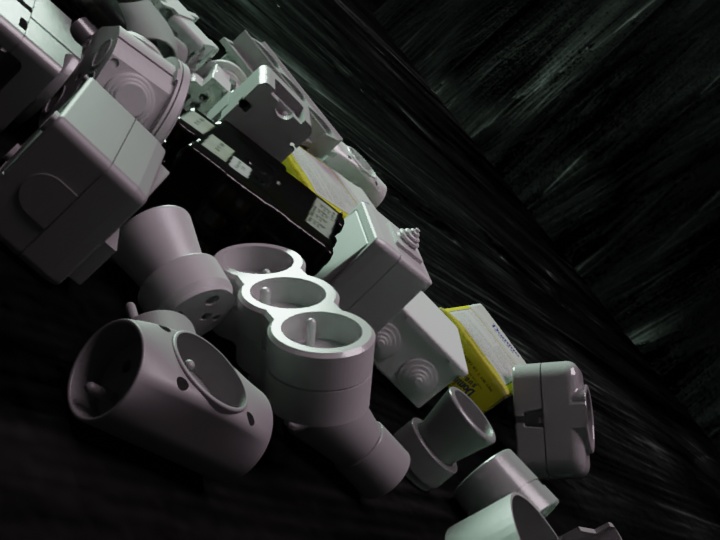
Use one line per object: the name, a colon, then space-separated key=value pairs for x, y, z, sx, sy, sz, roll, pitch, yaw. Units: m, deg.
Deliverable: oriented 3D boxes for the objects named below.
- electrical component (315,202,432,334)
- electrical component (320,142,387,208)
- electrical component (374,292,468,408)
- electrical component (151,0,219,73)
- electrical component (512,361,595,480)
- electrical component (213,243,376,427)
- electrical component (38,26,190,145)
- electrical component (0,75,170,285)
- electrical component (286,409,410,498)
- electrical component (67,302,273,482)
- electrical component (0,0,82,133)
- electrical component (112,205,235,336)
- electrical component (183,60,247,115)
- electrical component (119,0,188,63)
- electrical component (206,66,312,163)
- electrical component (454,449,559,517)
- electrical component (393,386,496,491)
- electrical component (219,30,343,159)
electrical component: x=0.000 y=0.000 z=0.737 sx=0.061 sy=0.096 sz=0.061 roll=38 pitch=16 yaw=-26
electrical component: x=-0.016 y=-0.102 z=1.094 sx=0.077 sy=0.044 sz=0.079 roll=42 pitch=15 yaw=-27
electrical component: x=0.032 y=0.047 z=0.815 sx=0.099 sy=0.048 sz=0.099 roll=46 pitch=13 yaw=-15
electrical component: x=-0.155 y=-0.193 z=0.896 sx=0.064 sy=0.042 sz=0.081 roll=46 pitch=13 yaw=5
electrical component: x=0.163 y=0.126 z=0.897 sx=0.054 sy=0.059 sz=0.095 roll=37 pitch=49 yaw=-68
electrical component: x=-0.039 y=0.045 z=0.560 sx=0.052 sy=0.073 sz=0.138 roll=-7 pitch=26 yaw=-25
electrical component: x=-0.136 y=-0.093 z=0.597 sx=0.051 sy=0.080 sz=0.080 roll=35 pitch=18 yaw=-31
electrical component: x=-0.131 y=-0.043 z=0.504 sx=0.061 sy=0.062 sz=0.096 roll=45 pitch=14 yaw=-19
electrical component: x=-0.003 y=0.093 z=0.586 sx=0.065 sy=0.044 sz=0.044 roll=49 pitch=12 yaw=-21
electrical component: x=-0.083 y=0.043 z=0.455 sx=0.077 sy=0.044 sz=0.079 roll=36 pitch=17 yaw=-43
electrical component: x=-0.184 y=-0.115 z=0.562 sx=0.056 sy=0.050 sz=0.089 roll=42 pitch=15 yaw=-28
electrical component: x=-0.093 y=0.002 z=0.538 sx=0.055 sy=0.045 sz=0.045 roll=56 pitch=14 yaw=26
electrical component: x=-0.115 y=-0.143 z=0.883 sx=0.066 sy=0.048 sz=0.055 roll=42 pitch=22 yaw=-26
electrical component: x=-0.158 y=-0.168 z=0.817 sx=0.079 sy=0.043 sz=0.077 roll=35 pitch=19 yaw=-48
electrical component: x=-0.081 y=-0.092 z=0.746 sx=0.050 sy=0.089 sz=0.055 roll=44 pitch=14 yaw=-21
electrical component: x=0.096 y=0.152 z=0.713 sx=0.047 sy=0.055 sz=0.055 roll=50 pitch=12 yaw=22
electrical component: x=0.052 y=0.108 z=0.689 sx=0.045 sy=0.055 sz=0.045 roll=46 pitch=13 yaw=-14
electrical component: x=-0.081 y=-0.143 z=0.957 sx=0.121 sy=0.063 sz=0.079 roll=52 pitch=13 yaw=14
